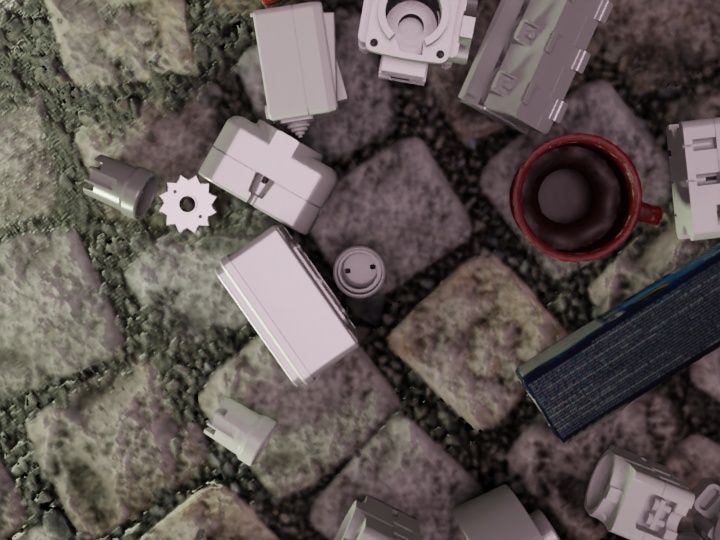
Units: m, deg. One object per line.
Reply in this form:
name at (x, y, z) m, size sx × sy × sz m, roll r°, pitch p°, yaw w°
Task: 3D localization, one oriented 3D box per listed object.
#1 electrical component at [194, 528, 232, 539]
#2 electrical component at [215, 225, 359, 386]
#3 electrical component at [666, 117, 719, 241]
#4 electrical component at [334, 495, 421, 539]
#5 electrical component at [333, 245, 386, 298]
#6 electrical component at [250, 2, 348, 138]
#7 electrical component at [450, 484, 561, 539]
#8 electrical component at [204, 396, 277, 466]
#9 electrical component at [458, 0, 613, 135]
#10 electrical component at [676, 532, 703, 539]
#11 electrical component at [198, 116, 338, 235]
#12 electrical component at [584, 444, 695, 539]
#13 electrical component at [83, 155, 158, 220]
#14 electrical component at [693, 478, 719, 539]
electrical component at (-0.108, 0.249, 0.858) m, size 0.064 × 0.042 × 0.081 m, roll -11°, pitch 94°, yaw 0°
electrical component at (-0.052, 0.024, 0.807) m, size 0.056 × 0.108 × 0.108 m, roll -35°, pitch 93°, yaw 1°
electrical component at (0.272, -0.071, 0.823) m, size 0.056 × 0.050 × 0.089 m, roll -7°, pitch 93°, yaw 2°
electrical component at (0.011, 0.214, 0.829) m, size 0.056 × 0.089 × 0.050 m, roll 27°, pitch 94°, yaw -1°
electrical component at (0.000, 0.000, 0.835) m, size 0.040 × 0.046 × 0.040 m, roll 0°, pitch 94°, yaw 1°
electrical component at (-0.043, -0.150, 0.818) m, size 0.061 × 0.061 × 0.096 m, roll -9°, pitch 94°, yaw 1°
electrical component at (0.122, 0.215, 0.820) m, size 0.060 × 0.108 × 0.108 m, roll -30°, pitch 93°, yaw -3°
electrical component at (-0.095, 0.126, 0.850) m, size 0.046 × 0.040 × 0.040 m, roll 31°, pitch 94°, yaw 5°
electrical component at (0.134, -0.168, 0.806) m, size 0.079 × 0.063 × 0.121 m, roll 20°, pitch 96°, yaw -41°
electrical component at (0.227, 0.243, 0.820) m, size 0.108 × 0.108 × 0.060 m, roll -35°, pitch 86°, yaw 3°
electrical component at (-0.067, -0.076, 0.827) m, size 0.095 × 0.053 × 0.059 m, roll 30°, pitch 94°, yaw -1°
electrical component at (0.209, 0.172, 0.822) m, size 0.056 × 0.089 × 0.050 m, roll 22°, pitch 94°, yaw 0°
electrical component at (-0.187, -0.066, 0.839) m, size 0.046 × 0.040 × 0.040 m, roll 23°, pitch 94°, yaw 6°
electrical component at (0.300, 0.201, 0.838) m, size 0.078 × 0.057 × 0.058 m, roll 39°, pitch 94°, yaw -2°
